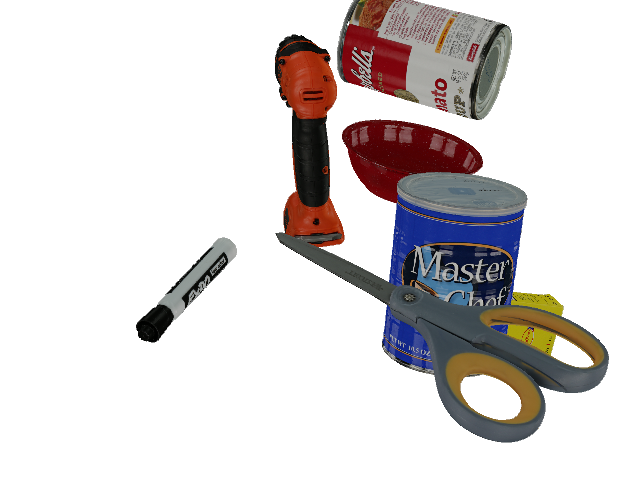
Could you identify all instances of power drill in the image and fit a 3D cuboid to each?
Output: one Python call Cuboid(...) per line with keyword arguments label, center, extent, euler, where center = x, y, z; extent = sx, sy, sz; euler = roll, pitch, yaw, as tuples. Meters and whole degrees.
Cuboid(label="power drill", center=(-0.015, -0.100, 1.043), extent=(0.057, 0.188, 0.184), euler=(-5, 23, -3))

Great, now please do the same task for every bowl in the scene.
Cuboid(label="bowl", center=(0.099, -0.083, 1.209), extent=(0.162, 0.055, 0.162), euler=(9, 27, -5))

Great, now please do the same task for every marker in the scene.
Cuboid(label="marker", center=(-0.096, 0.035, 0.772), extent=(0.020, 0.020, 0.121), euler=(0, 30, 28))

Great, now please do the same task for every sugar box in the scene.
Cuboid(label="sugar box", center=(0.201, 0.107, 1.305), extent=(0.176, 0.093, 0.048), euler=(5, 18, -18))

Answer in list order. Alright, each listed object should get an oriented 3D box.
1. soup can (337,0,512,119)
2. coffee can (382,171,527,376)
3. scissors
Cuboid(label="soup can", center=(0.072, -0.128, 0.731), extent=(0.102, 0.068, 0.068), euler=(20, 7, 20))
Cuboid(label="coffee can", center=(0.107, 0.025, 0.863), extent=(0.103, 0.140, 0.103), euler=(4, 18, -1))
Cuboid(label="scissors", center=(0.046, 0.048, 0.558), extent=(0.202, 0.016, 0.096), euler=(15, 42, 21))
